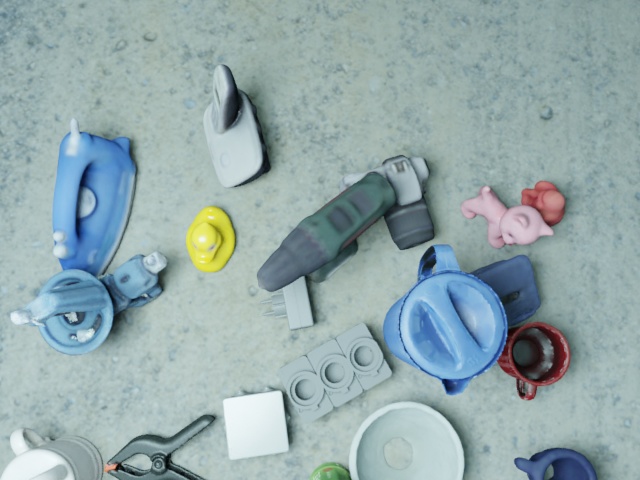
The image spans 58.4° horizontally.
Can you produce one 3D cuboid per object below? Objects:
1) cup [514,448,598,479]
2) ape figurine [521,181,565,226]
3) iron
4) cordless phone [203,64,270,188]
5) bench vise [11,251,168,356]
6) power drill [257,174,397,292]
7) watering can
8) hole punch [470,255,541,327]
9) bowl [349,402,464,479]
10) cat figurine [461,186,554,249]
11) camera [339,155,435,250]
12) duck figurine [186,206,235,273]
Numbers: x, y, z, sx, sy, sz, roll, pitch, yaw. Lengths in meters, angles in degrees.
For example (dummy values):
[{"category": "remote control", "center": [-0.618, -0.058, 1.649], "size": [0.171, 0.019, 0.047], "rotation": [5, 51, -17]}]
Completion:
[{"category": "cup", "center": [0.330, 0.342, 0.842], "size": [0.117, 0.095, 0.092], "rotation": [21, 80, 2]}, {"category": "ape figurine", "center": [0.360, -0.057, 0.913], "size": [0.076, 0.092, 0.078], "rotation": [42, 81, 5]}, {"category": "iron", "center": [-0.360, -0.049, 0.856], "size": [0.118, 0.141, 0.258], "rotation": [5, 80, -1]}, {"category": "cordless phone", "center": [-0.133, -0.169, 0.864], "size": [0.094, 0.185, 0.147], "rotation": [-18, 81, -5]}, {"category": "bench vise", "center": [-0.324, 0.071, 0.797], "size": [0.121, 0.219, 0.207], "rotation": [38, 81, 5]}, {"category": "power drill", "center": [0.008, 0.003, 0.829], "size": [0.230, 0.208, 0.075], "rotation": [-41, 84, -8]}, {"category": "watering can", "center": [-0.366, 0.334, 0.763], "size": [0.173, 0.194, 0.101], "rotation": [37, 81, 4]}, {"category": "hole punch", "center": [0.284, 0.084, 0.886], "size": [0.109, 0.091, 0.101], "rotation": [-23, 82, -6]}, {"category": "bowl", "center": [0.123, 0.321, 0.847], "size": [0.167, 0.074, 0.167], "rotation": [0, 80, -2]}, {"category": "cat figurine", "center": [0.294, -0.036, 0.894], "size": [0.067, 0.117, 0.128], "rotation": [-42, 84, -8]}, {"category": "camera", "center": [0.116, -0.053, 0.898], "size": [0.143, 0.101, 0.137], "rotation": [-18, 81, -5]}, {"category": "duck figurine", "center": [-0.173, -0.005, 0.885], "size": [0.077, 0.086, 0.104], "rotation": [5, 80, -1]}]
